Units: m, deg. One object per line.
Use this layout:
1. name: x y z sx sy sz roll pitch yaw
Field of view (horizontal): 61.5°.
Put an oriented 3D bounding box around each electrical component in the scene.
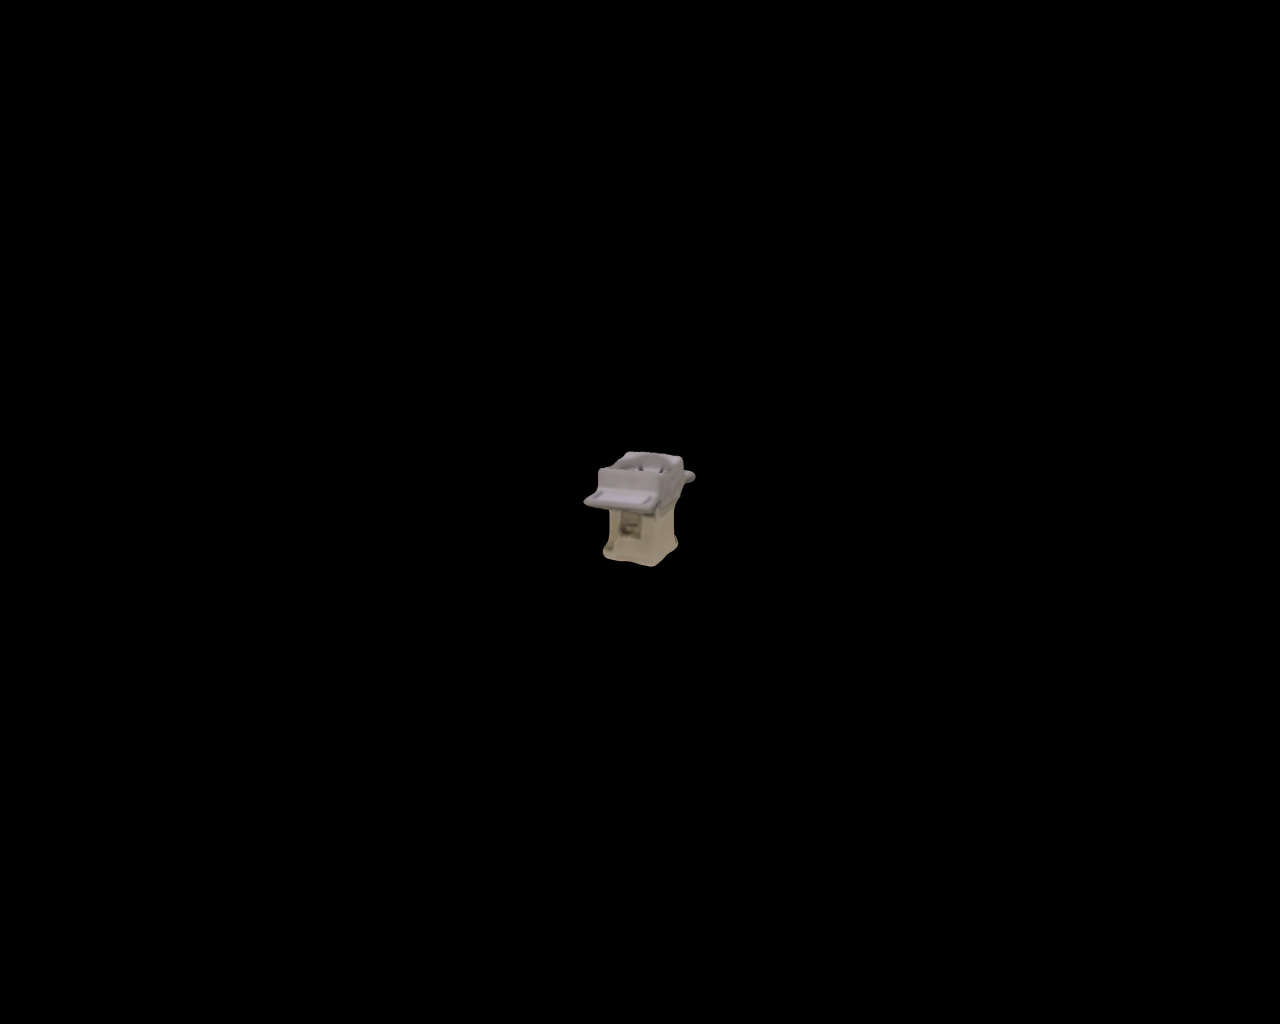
1. electrical component: 0.001 -0.003 0.650 0.042 0.063 0.081 8 20 22
